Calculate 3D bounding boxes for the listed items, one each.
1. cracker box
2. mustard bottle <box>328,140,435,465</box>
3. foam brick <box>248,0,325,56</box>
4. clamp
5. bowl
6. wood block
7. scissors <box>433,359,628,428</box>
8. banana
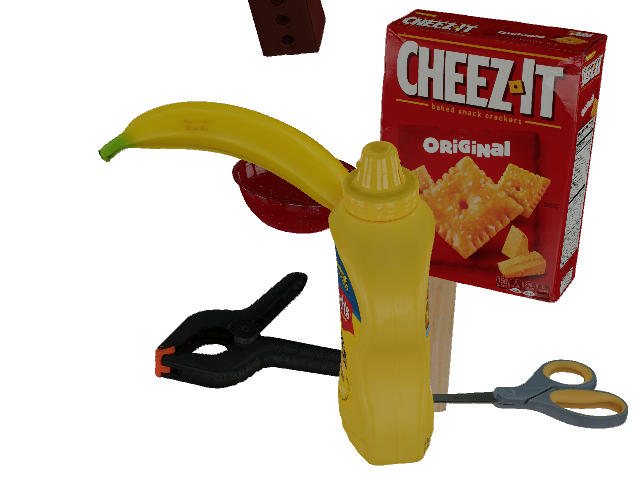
[{"bbox_3d":[0.133,-0.068,0.874,0.164,0.214,0.072,13,28,24],"label":"cracker box"},{"bbox_3d":[0.036,0.030,0.608,0.058,0.192,0.096,-4,35,-1],"label":"mustard bottle"},{"bbox_3d":[-0.030,-0.207,0.932,0.053,0.051,0.078,-3,-41,13],"label":"foam brick"},{"bbox_3d":[-0.065,0.080,0.945,0.171,0.039,0.120,-4,38,-16],"label":"clamp"},{"bbox_3d":[-0.027,-0.052,1.265,0.162,0.055,0.162,6,26,-3],"label":"bowl"},{"bbox_3d":[0.085,0.076,1.144,0.090,0.206,0.091,-4,18,-22],"label":"wood block"},{"bbox_3d":[0.167,0.128,0.938,0.201,0.016,0.096,9,27,0],"label":"scissors"},{"bbox_3d":[-0.058,-0.065,0.784,0.198,0.069,0.037,12,-20,8],"label":"banana"}]
